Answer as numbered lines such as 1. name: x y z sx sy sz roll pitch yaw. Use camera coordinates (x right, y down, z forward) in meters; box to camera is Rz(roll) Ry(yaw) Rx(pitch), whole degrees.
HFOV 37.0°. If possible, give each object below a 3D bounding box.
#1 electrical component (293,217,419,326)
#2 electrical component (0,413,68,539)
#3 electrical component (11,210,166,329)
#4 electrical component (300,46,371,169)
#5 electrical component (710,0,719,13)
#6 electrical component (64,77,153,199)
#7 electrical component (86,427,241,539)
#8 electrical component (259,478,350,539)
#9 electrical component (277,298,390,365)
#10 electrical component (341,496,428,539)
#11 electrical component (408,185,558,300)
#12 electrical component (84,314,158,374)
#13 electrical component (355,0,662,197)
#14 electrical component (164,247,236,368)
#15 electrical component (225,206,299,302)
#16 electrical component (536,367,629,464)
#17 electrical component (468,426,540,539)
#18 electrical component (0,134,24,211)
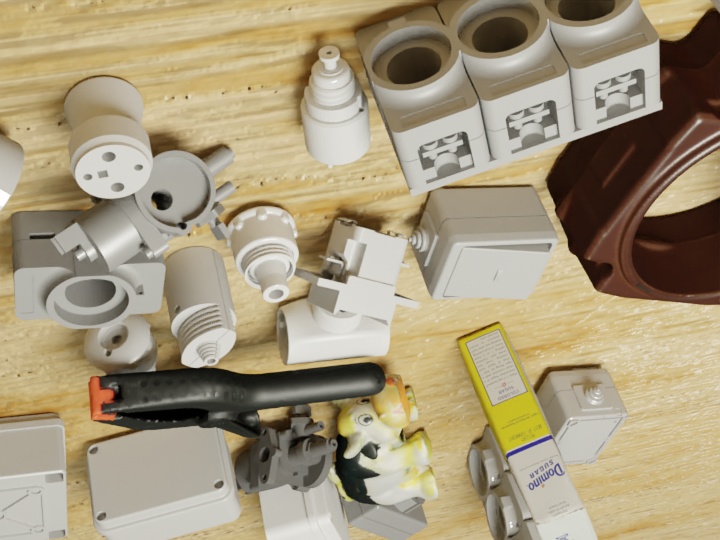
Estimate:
1. electrical component: 0.000 0.000 0.736 0.081 0.042 0.063 14 92 -31
2. electrical component: -0.284 0.167 0.837 0.109 0.056 0.108 -4 140 -17
3. electrical component: -0.171 -0.001 0.677 0.089 0.055 0.050 -3 140 -18
4. electrical component: -0.015 -0.097 0.633 0.040 0.040 0.078 -13 141 -6
5. electrical component: 0.221 -0.169 0.617 0.077 0.065 0.047 16 131 -35
6. electrical component: -0.141 -0.074 0.601 0.045 0.055 0.045 -11 141 -9
7. electrical component: -0.160 0.172 0.875 0.113 0.078 0.057 -15 145 -4
8. electrical component: -0.049 0.225 0.983 0.057 0.078 0.113 -16 142 2
9. electrical component: -0.018 0.034 0.790 0.077 0.043 0.079 -4 140 -16
10. electrical component: 0.037 0.216 1.029 0.076 0.047 0.083 -36 139 21
11. electrical component: 0.081 -0.016 0.752 0.096 0.061 0.061 -3 140 -18
12. electrical component: -0.164 0.060 0.765 0.048 0.048 0.062 -18 149 1
13. electrical component: 0.082 -0.116 0.608 0.150 0.089 0.061 -19 142 2
14. electrical component: -0.106 0.029 0.718 0.043 0.081 0.043 -11 141 -9
15. electrical component: -0.061 -0.008 0.707 0.048 0.062 0.048 -11 141 -9
16. electrical component: 0.193 0.127 0.971 0.062 0.061 0.096 -1 139 -19
17. electrical component: 0.156 0.226 1.005 0.062 0.150 0.089 -8 141 -14
18. electrical component: -0.221 -0.057 0.591 0.055 0.055 0.047 -37 134 23
